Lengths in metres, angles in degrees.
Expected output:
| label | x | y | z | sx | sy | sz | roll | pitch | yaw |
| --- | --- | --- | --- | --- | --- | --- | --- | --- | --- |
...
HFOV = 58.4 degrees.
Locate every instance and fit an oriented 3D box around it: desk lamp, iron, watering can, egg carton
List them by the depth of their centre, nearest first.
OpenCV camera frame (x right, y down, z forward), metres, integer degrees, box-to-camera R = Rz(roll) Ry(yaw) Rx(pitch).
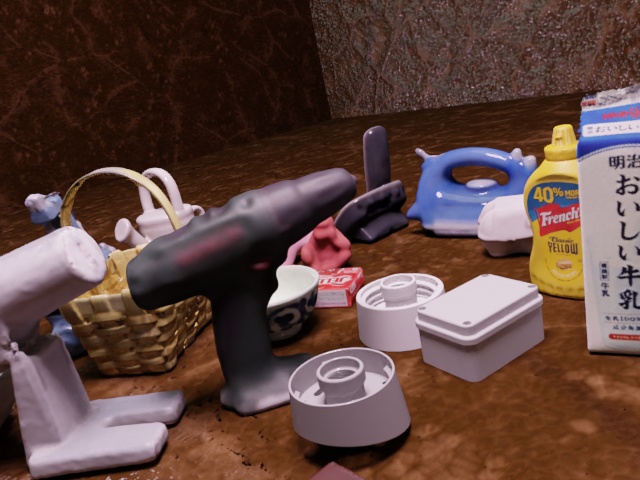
| label | x | y | z | sx | sy | sz | roll | pitch | yaw |
| --- | --- | --- | --- | --- | --- | --- | --- | --- | --- |
| desk lamp | -0.256 | 0.100 | 0.529 | 0.203 | 0.214 | 0.118 | -10 | 17 | 6 |
| egg carton | 0.301 | -0.023 | 0.811 | 0.150 | 0.069 | 0.107 | -6 | 17 | 18 |
| iron | 0.267 | -0.087 | 0.920 | 0.257 | 0.141 | 0.119 | 0 | 20 | 35 |
| watering can | -0.274 | -0.029 | 1.008 | 0.100 | 0.194 | 0.173 | -6 | 17 | 18 |

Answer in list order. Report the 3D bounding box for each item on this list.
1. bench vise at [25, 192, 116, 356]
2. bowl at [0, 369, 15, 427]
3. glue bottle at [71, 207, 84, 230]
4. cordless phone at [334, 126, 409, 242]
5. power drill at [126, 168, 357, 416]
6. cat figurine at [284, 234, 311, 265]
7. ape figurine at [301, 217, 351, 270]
| label | x | y | z | sx | sy | sz | roll | pitch | yaw |
| --- | --- | --- | --- | --- | --- | --- | --- | --- | --- |
| bench vise | -0.356 | 0.031 | 0.818 | 0.121 | 0.220 | 0.207 | -16 | 17 | -14 |
| bowl | -0.387 | 0.184 | 0.587 | 0.167 | 0.075 | 0.167 | -11 | 16 | 3 |
| glue bottle | -0.386 | 0.026 | 0.937 | 0.077 | 0.173 | 0.037 | 1 | 21 | 36 |
| cordless phone | 0.080 | -0.099 | 1.012 | 0.093 | 0.185 | 0.148 | 5 | 23 | 44 |
| power drill | -0.057 | 0.053 | 0.558 | 0.230 | 0.208 | 0.075 | -15 | 17 | -10 |
| cat figurine | -0.059 | -0.015 | 0.948 | 0.128 | 0.118 | 0.067 | -17 | 17 | -18 |
| ape figurine | 0.008 | 0.003 | 0.885 | 0.077 | 0.092 | 0.076 | -6 | 18 | 20 |
